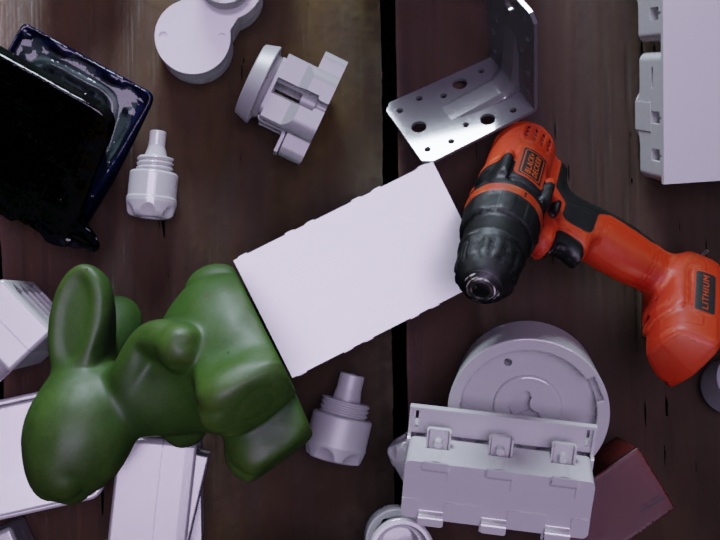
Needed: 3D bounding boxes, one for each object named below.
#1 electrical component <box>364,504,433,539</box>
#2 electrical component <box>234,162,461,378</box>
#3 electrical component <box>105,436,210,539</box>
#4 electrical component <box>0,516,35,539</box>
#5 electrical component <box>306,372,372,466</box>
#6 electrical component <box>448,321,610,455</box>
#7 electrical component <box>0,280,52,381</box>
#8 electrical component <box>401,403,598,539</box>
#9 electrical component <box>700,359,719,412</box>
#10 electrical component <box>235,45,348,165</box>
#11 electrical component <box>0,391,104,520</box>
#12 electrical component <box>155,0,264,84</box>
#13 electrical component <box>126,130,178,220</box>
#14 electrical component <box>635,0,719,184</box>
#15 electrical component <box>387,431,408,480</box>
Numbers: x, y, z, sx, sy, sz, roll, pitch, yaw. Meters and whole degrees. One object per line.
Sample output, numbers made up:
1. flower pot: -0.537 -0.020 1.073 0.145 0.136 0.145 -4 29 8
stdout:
1. electrical component: 0.026 0.189 0.748 0.045 0.055 0.045 0 89 -4
2. electrical component: 0.000 0.000 0.747 0.150 0.062 0.089 -27 91 -4
3. electrical component: -0.137 0.158 0.735 0.061 0.062 0.096 6 88 -4
4. electrical component: -0.243 0.211 0.719 0.047 0.077 0.065 -24 90 -4
5. electrical component: -0.012 0.103 0.754 0.043 0.043 0.062 14 87 -3
6. electrical component: 0.116 0.087 0.749 0.108 0.060 0.108 2 108 7
7. electrical component: -0.241 0.049 0.720 0.076 0.083 0.047 -44 91 -4
8. electrical component: 0.089 0.136 0.701 0.121 0.063 0.078 6 108 6
9. electrical component: 0.271 0.077 0.759 0.040 0.078 0.040 1 74 -5
10. electrical component: -0.051 -0.121 0.749 0.057 0.058 0.078 25 88 -6
11. electrical component: -0.233 0.125 0.732 0.113 0.057 0.078 -12 90 -4
12. electrical component: -0.093 -0.197 0.739 0.052 0.074 0.138 31 87 -3
13. electrical component: -0.144 -0.067 0.753 0.035 0.035 0.061 5 86 -4
14. electrical component: 0.253 -0.159 0.753 0.105 0.060 0.186 -4 101 -4
15. electrical component: 0.047 0.144 0.761 0.035 0.035 0.061 -30 93 -4
